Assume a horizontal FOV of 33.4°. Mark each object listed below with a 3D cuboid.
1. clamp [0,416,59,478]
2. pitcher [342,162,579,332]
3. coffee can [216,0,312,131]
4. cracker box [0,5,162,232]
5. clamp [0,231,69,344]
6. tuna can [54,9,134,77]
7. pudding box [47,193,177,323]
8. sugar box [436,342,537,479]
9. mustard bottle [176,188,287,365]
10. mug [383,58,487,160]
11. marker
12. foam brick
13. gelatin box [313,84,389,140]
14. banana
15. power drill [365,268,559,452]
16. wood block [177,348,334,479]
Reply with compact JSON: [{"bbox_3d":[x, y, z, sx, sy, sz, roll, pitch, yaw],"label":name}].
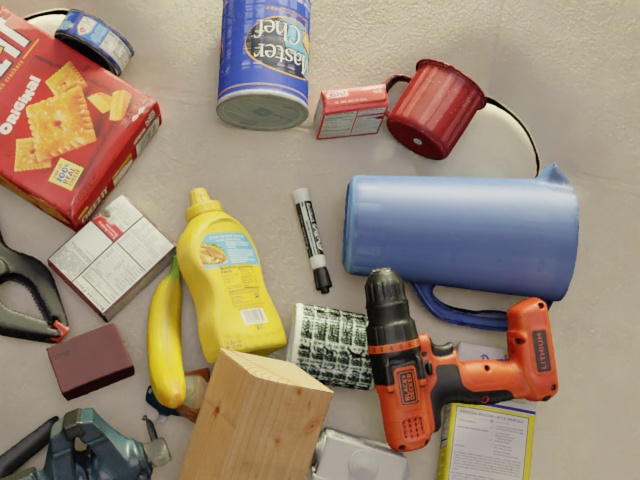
[{"bbox_3d":[-0.354,0.231,1.079,0.120,0.039,0.171,25,70,12],"label":"clamp"},{"bbox_3d":[0.147,0.003,1.150,0.243,0.145,0.149,4,61,0],"label":"pitcher"},{"bbox_3d":[-0.062,-0.206,1.194,0.102,0.103,0.140,3,74,-5],"label":"coffee can"},{"bbox_3d":[-0.306,-0.133,1.167,0.214,0.072,0.164,32,73,5],"label":"cracker box"},{"bbox_3d":[-0.355,0.040,1.114,0.210,0.036,0.164,47,56,-1],"label":"clamp"},{"bbox_3d":[-0.252,-0.217,1.189,0.086,0.086,0.033,29,76,3],"label":"tuna can"},{"bbox_3d":[-0.222,0.018,1.150,0.090,0.039,0.113,44,77,8],"label":"pudding box"},{"bbox_3d":[0.177,0.203,1.131,0.093,0.048,0.176,11,70,-3],"label":"sugar box"},{"bbox_3d":[-0.103,0.034,1.135,0.096,0.058,0.191,-4,70,-45],"label":"mustard bottle"},{"bbox_3d":[0.118,-0.149,1.207,0.117,0.093,0.081,28,77,21],"label":"mug"},{"bbox_3d":[-0.008,0.001,1.184,0.020,0.020,0.121,-12,76,-9],"label":"marker"},{"bbox_3d":[-0.238,0.127,1.111,0.078,0.051,0.053,-20,76,-11],"label":"foam brick"},{"bbox_3d":[0.033,-0.143,1.192,0.073,0.089,0.030,-7,76,-7],"label":"gelatin box"},{"bbox_3d":[-0.158,0.106,1.096,0.037,0.070,0.198,2,44,-12],"label":"banana"},{"bbox_3d":[0.140,0.109,1.080,0.187,0.057,0.184,-9,91,-12],"label":"power drill"},{"bbox_3d":[-0.075,0.222,1.031,0.090,0.091,0.206,16,95,-30],"label":"wood block"}]
